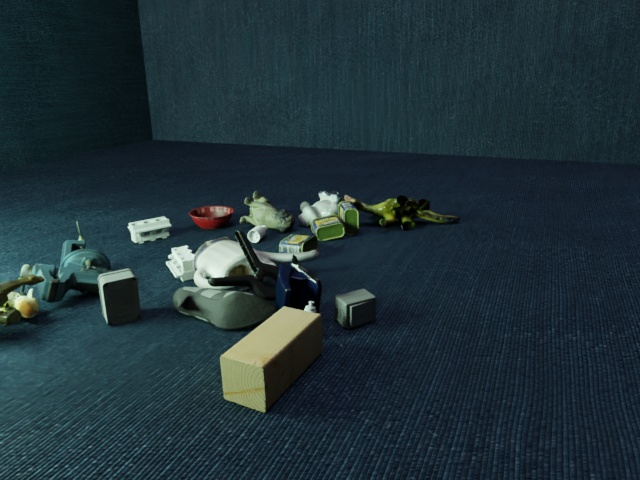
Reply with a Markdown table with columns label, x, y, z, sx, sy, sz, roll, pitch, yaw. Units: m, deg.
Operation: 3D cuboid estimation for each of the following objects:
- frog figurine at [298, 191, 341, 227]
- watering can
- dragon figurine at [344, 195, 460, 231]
| label | x | y | z | sx | sy | sz | roll | pitch | yaw |
| --- | --- | --- | --- | --- | --- | --- | --- | --- | --- |
| frog figurine | 0.006 | -0.094 | 1.872 | 0.138 | 0.120 | 0.162 | 23 | 65 | 35 |
| watering can | -0.190 | 0.060 | 1.384 | 0.350 | 0.102 | 0.226 | -17 | 27 | -39 |
| dragon figurine | 0.280 | -0.109 | 1.878 | 0.409 | 0.121 | 0.244 | 9 | 8 | -23 |
